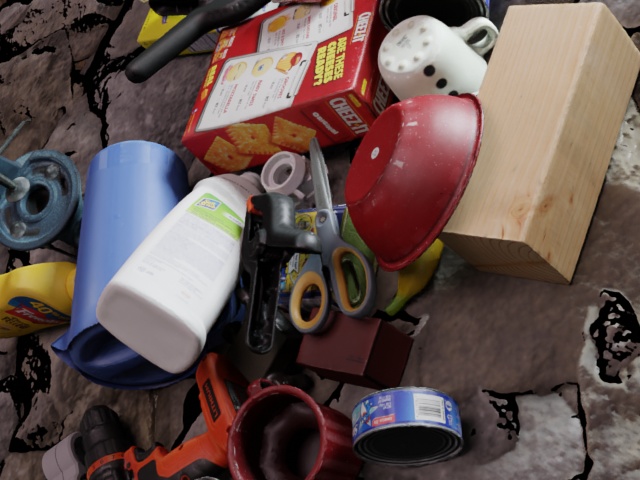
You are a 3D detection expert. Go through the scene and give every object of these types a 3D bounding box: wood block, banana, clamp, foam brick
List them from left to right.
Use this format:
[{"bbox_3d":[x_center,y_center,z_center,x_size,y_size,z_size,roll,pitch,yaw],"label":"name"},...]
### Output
[{"bbox_3d":[-0.119,-0.248,1.158,0.210,0.036,0.164,-16,40,26],"label":"clamp"},{"bbox_3d":[-0.045,0.019,0.937,0.120,0.039,0.171,-60,21,15],"label":"clamp"},{"bbox_3d":[0.029,0.095,0.914,0.078,0.051,0.053,7,72,41],"label":"foam brick"},{"bbox_3d":[0.081,-0.033,0.953,0.070,0.037,0.198,-17,56,32],"label":"banana"},{"bbox_3d":[0.178,-0.079,0.864,0.091,0.090,0.206,9,73,42],"label":"wood block"}]

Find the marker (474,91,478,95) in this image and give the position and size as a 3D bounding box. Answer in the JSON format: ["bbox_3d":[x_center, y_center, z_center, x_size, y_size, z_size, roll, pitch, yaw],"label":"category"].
[{"bbox_3d":[0.122,-0.118,0.957,0.121,0.020,0.020,-17,55,12],"label":"marker"}]

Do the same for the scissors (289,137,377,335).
[{"bbox_3d":[-0.006,0.001,0.938,0.096,0.016,0.202,-42,45,18],"label":"scissors"}]

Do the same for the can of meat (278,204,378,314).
[{"bbox_3d":[0.003,0.018,0.975,0.084,0.057,0.102,-5,64,39],"label":"can of meat"}]

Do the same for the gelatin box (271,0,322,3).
[{"bbox_3d":[-0.005,-0.272,1.084,0.073,0.030,0.089,-44,32,-23],"label":"gelatin box"}]

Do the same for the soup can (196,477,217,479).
[{"bbox_3d":[-0.066,0.240,0.874,0.069,0.102,0.068,-19,56,30],"label":"soup can"}]

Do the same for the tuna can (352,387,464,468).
[{"bbox_3d":[0.067,0.146,0.830,0.086,0.086,0.034,-22,52,29],"label":"tuna can"}]

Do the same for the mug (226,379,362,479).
[{"bbox_3d":[-0.023,0.165,0.885,0.093,0.081,0.117,-43,56,10],"label":"mug"}]

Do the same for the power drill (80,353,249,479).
[{"bbox_3d":[-0.143,0.191,0.998,0.188,0.057,0.184,-42,50,17],"label":"power drill"}]

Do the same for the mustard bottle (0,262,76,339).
[{"bbox_3d":[-0.307,0.063,1.174,0.192,0.096,0.058,-15,57,33],"label":"mustard bottle"}]

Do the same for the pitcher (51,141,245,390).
[{"bbox_3d":[-0.174,0.018,1.082,0.145,0.149,0.243,-40,42,36],"label":"pitcher"}]

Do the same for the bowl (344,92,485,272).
[{"bbox_3d":[0.066,-0.058,0.869,0.162,0.055,0.162,-55,20,30],"label":"bowl"}]

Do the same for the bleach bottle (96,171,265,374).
[{"bbox_3d":[-0.106,0.011,1.001,0.068,0.102,0.250,-56,0,38],"label":"bleach bottle"}]

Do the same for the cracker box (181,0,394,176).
[{"bbox_3d":[-0.022,-0.163,1.074,0.214,0.072,0.164,-11,49,34],"label":"cracker box"}]

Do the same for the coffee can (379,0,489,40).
[{"bbox_3d":[0.113,-0.271,1.015,0.103,0.102,0.140,-11,60,35],"label":"coffee can"}]

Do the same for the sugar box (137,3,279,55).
[{"bbox_3d":[-0.128,-0.268,1.249,0.177,0.048,0.093,-1,64,40],"label":"sugar box"}]
